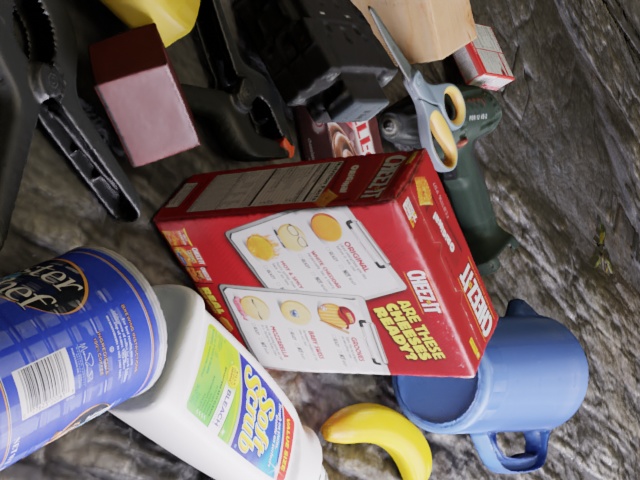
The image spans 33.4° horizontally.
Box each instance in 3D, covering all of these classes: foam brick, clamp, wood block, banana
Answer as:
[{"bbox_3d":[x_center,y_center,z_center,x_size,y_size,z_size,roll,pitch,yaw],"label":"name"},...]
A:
[{"bbox_3d":[-0.122,-0.100,0.740,0.078,0.051,0.053,71,-1,-46],"label":"foam brick"},{"bbox_3d":[-0.180,-0.095,0.695,0.164,0.036,0.210,-6,87,-66],"label":"clamp"},{"bbox_3d":[0.077,-0.283,1.053,0.090,0.090,0.206,-38,118,-51],"label":"wood block"},{"bbox_3d":[-0.073,-0.127,0.859,0.171,0.039,0.120,39,61,-51],"label":"clamp"},{"bbox_3d":[0.065,0.197,1.027,0.197,0.037,0.069,47,48,-43],"label":"banana"}]

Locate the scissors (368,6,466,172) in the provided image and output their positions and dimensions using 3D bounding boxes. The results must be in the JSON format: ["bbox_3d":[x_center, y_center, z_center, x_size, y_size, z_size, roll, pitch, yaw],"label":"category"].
[{"bbox_3d":[0.098,-0.157,1.014,0.096,0.016,0.201,-57,134,-40],"label":"scissors"}]

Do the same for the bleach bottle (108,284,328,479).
[{"bbox_3d":[-0.063,0.136,0.825,0.250,0.068,0.102,46,50,-47],"label":"bleach bottle"}]

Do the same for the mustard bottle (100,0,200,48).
[{"bbox_3d":[-0.159,-0.216,0.715,0.191,0.058,0.096,38,34,-46],"label":"mustard bottle"}]

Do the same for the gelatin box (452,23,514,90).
[{"bbox_3d":[0.183,-0.214,1.237,0.089,0.030,0.073,-7,70,-57],"label":"gelatin box"}]

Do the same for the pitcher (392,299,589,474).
[{"bbox_3d":[0.178,0.151,1.109,0.242,0.149,0.145,8,120,-56],"label":"pitcher"}]

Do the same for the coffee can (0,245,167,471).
[{"bbox_3d":[-0.174,0.070,0.629,0.140,0.103,0.103,-26,108,-54],"label":"coffee can"}]

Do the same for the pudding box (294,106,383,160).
[{"bbox_3d":[0.022,-0.086,0.993,0.089,0.039,0.113,-22,104,-55],"label":"pudding box"}]

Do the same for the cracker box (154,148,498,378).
[{"bbox_3d":[0.005,0.021,0.799,0.072,0.214,0.164,-58,132,-41],"label":"cracker box"}]
